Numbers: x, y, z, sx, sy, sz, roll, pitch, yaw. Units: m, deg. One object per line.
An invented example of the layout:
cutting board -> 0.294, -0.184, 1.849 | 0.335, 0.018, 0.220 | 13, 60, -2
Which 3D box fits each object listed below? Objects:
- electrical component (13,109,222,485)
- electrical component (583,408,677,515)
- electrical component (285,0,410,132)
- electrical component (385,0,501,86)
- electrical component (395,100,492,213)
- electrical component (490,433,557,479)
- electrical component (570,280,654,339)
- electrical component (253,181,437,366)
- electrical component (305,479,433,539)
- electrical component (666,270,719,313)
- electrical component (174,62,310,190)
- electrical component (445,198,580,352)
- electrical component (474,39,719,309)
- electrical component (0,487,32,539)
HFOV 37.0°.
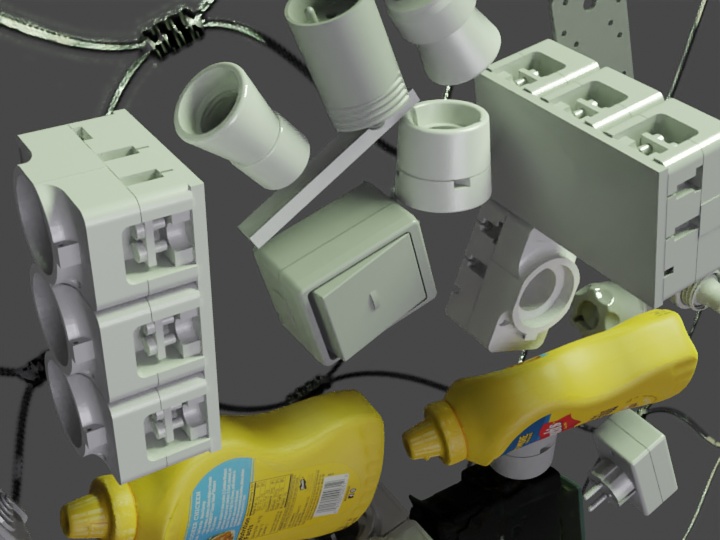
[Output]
electrical component -> -0.116, 0.014, 0.508 | 0.062, 0.089, 0.150 | -18, 127, -27
electrical component -> 0.214, 0.170, 0.889 | 0.076, 0.047, 0.083 | -38, 134, -12
electrical component -> -0.004, -0.104, 0.548 | 0.043, 0.043, 0.081 | -37, 134, -12
electrical component -> 0.043, -0.131, 0.564 | 0.045, 0.045, 0.055 | -45, 135, -3
electrical component -> 0.047, -0.065, 0.605 | 0.055, 0.055, 0.047 | -19, 124, -27
electrical component -> 0.116, 0.117, 0.777 | 0.055, 0.055, 0.047 | -25, 134, -22
electrical component -> 0.186, 0.028, 0.778 | 0.062, 0.043, 0.043 | -8, 123, -35
electrical component -> 0.000, 0.000, 0.607 | 0.096, 0.061, 0.061 | -32, 133, -16
electrical component -> 0.016, 0.213, 0.695 | 0.089, 0.150, 0.061 | -32, 134, -16
electrical component -> 0.250, 0.010, 0.801 | 0.048, 0.062, 0.048 | -20, 129, -27
electrical component -> -0.055, -0.068, 0.536 | 0.044, 0.044, 0.065 | -51, 140, 2
electrical component -> 0.101, 0.004, 0.689 | 0.050, 0.056, 0.089 | -1, 118, -37
electrical component -> 0.137, -0.060, 0.607 | 0.062, 0.150, 0.089 | -27, 131, -20
electrical component -> -0.221, 0.143, 0.543 | 0.100, 0.048, 0.099 | -36, 134, -12
